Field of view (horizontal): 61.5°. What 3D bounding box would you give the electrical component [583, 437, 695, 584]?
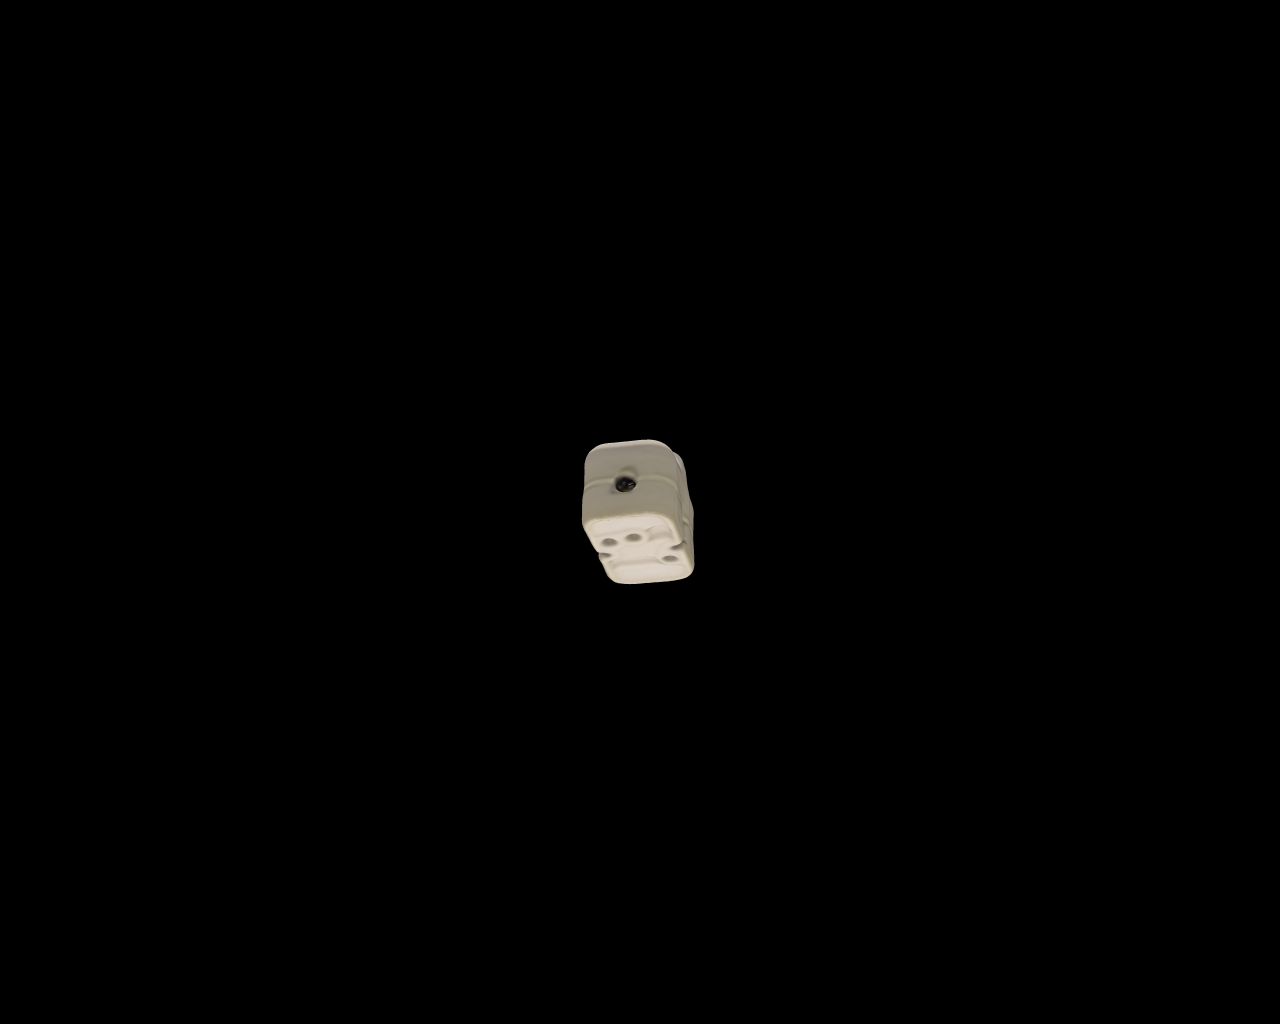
[{"bbox_3d":[0.001,-0.003,0.650,0.054,0.059,0.095,-5,-28,10],"label":"electrical component"}]
